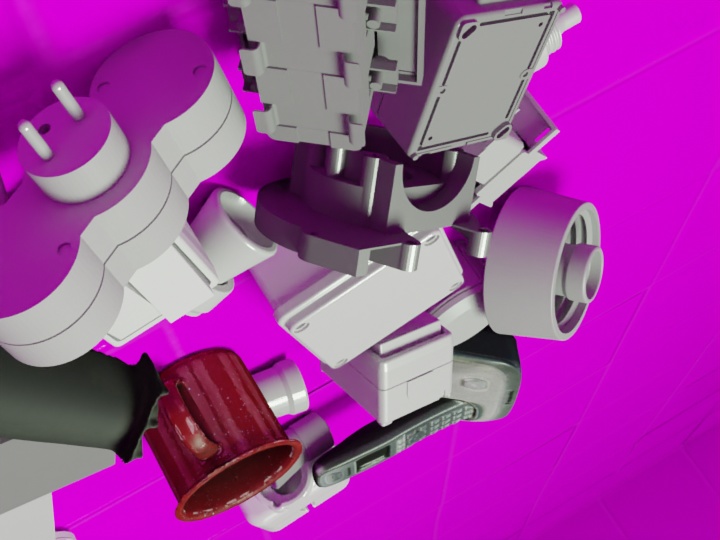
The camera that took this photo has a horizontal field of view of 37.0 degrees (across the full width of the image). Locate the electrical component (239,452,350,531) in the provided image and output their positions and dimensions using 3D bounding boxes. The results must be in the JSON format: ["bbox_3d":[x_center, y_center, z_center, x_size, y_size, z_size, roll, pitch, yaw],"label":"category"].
[{"bbox_3d":[-0.062,0.186,0.953,0.095,0.053,0.059,-33,157,-1],"label":"electrical component"}]

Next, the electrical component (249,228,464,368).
[{"bbox_3d":[0.000,0.000,0.659,0.109,0.056,0.108,-34,157,2],"label":"electrical component"}]

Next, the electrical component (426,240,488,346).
[{"bbox_3d":[0.066,0.021,0.794,0.080,0.051,0.080,-28,157,-13],"label":"electrical component"}]

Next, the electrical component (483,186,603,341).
[{"bbox_3d":[0.136,-0.002,0.758,0.108,0.060,0.108,-32,127,-54],"label":"electrical component"}]

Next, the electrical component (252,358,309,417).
[{"bbox_3d":[-0.065,0.090,0.778,0.046,0.040,0.040,-19,154,-17],"label":"electrical component"}]

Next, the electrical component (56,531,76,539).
[{"bbox_3d":[-0.248,0.239,0.820,0.080,0.051,0.080,-28,157,-13],"label":"electrical component"}]

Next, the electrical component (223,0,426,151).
[{"bbox_3d":[-0.016,-0.101,0.408,0.079,0.063,0.121,8,155,6],"label":"electrical component"}]

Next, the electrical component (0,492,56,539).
[{"bbox_3d":[-0.275,0.159,0.612,0.186,0.060,0.105,-22,155,-25],"label":"electrical component"}]

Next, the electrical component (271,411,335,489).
[{"bbox_3d":[-0.055,0.149,0.909,0.065,0.044,0.044,-30,158,-20],"label":"electrical component"}]

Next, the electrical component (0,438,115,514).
[{"bbox_3d":[-0.208,0.088,0.554,0.150,0.061,0.089,-22,155,-26],"label":"electrical component"}]

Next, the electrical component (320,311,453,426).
[{"bbox_3d":[0.013,0.051,0.752,0.062,0.096,0.061,-20,127,-28],"label":"electrical component"}]

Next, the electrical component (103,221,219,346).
[{"bbox_3d":[-0.111,-0.011,0.484,0.062,0.061,0.096,-32,158,-2],"label":"electrical component"}]

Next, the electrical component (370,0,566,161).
[{"bbox_3d":[0.044,-0.110,0.500,0.062,0.061,0.096,-16,146,-30],"label":"electrical component"}]

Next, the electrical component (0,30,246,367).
[{"bbox_3d":[-0.101,-0.038,0.399,0.138,0.052,0.073,-58,151,-21],"label":"electrical component"}]

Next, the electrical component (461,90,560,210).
[{"bbox_3d":[0.068,-0.072,0.625,0.081,0.042,0.064,-43,152,20],"label":"electrical component"}]

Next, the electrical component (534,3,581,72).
[{"bbox_3d":[0.088,-0.121,0.561,0.061,0.035,0.035,-31,157,-12],"label":"electrical component"}]

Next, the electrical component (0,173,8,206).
[{"bbox_3d":[-0.173,-0.019,0.415,0.065,0.044,0.044,-14,151,-29],"label":"electrical component"}]

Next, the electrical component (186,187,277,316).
[{"bbox_3d":[-0.077,-0.009,0.555,0.055,0.045,0.045,-41,156,18],"label":"electrical component"}]
